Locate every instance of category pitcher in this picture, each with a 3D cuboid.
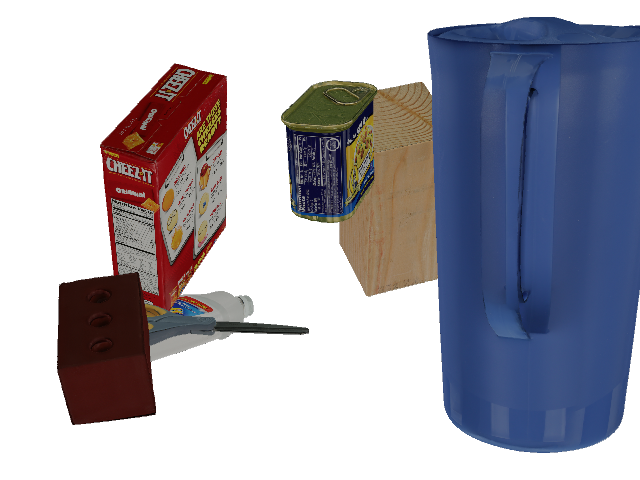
[{"bbox_3d":[0.123,-0.003,0.612,0.149,0.243,0.145,-8,17,-22],"label":"pitcher"}]

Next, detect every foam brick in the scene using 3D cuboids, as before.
[{"bbox_3d":[-0.133,0.067,0.661,0.053,0.051,0.078,-8,40,-8],"label":"foam brick"}]

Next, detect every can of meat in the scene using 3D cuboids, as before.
[{"bbox_3d":[0.009,-0.072,0.859,0.057,0.084,0.102,6,29,18],"label":"can of meat"}]

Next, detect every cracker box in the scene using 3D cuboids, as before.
[{"bbox_3d":[-0.162,-0.054,1.135,0.072,0.214,0.164,16,43,13],"label":"cracker box"}]

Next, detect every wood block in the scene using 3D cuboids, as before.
[{"bbox_3d":[0.076,-0.050,1.113,0.090,0.206,0.091,-13,47,-13],"label":"wood block"}]

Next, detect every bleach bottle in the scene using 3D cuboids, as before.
[{"bbox_3d":[-0.199,0.106,1.366,0.250,0.068,0.103,-13,28,-39],"label":"bleach bottle"}]

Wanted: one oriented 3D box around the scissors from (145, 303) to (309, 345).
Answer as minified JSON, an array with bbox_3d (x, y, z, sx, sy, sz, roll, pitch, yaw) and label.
[{"bbox_3d":[-0.118,0.083,0.970,0.202,0.016,0.096,8,19,11],"label":"scissors"}]
